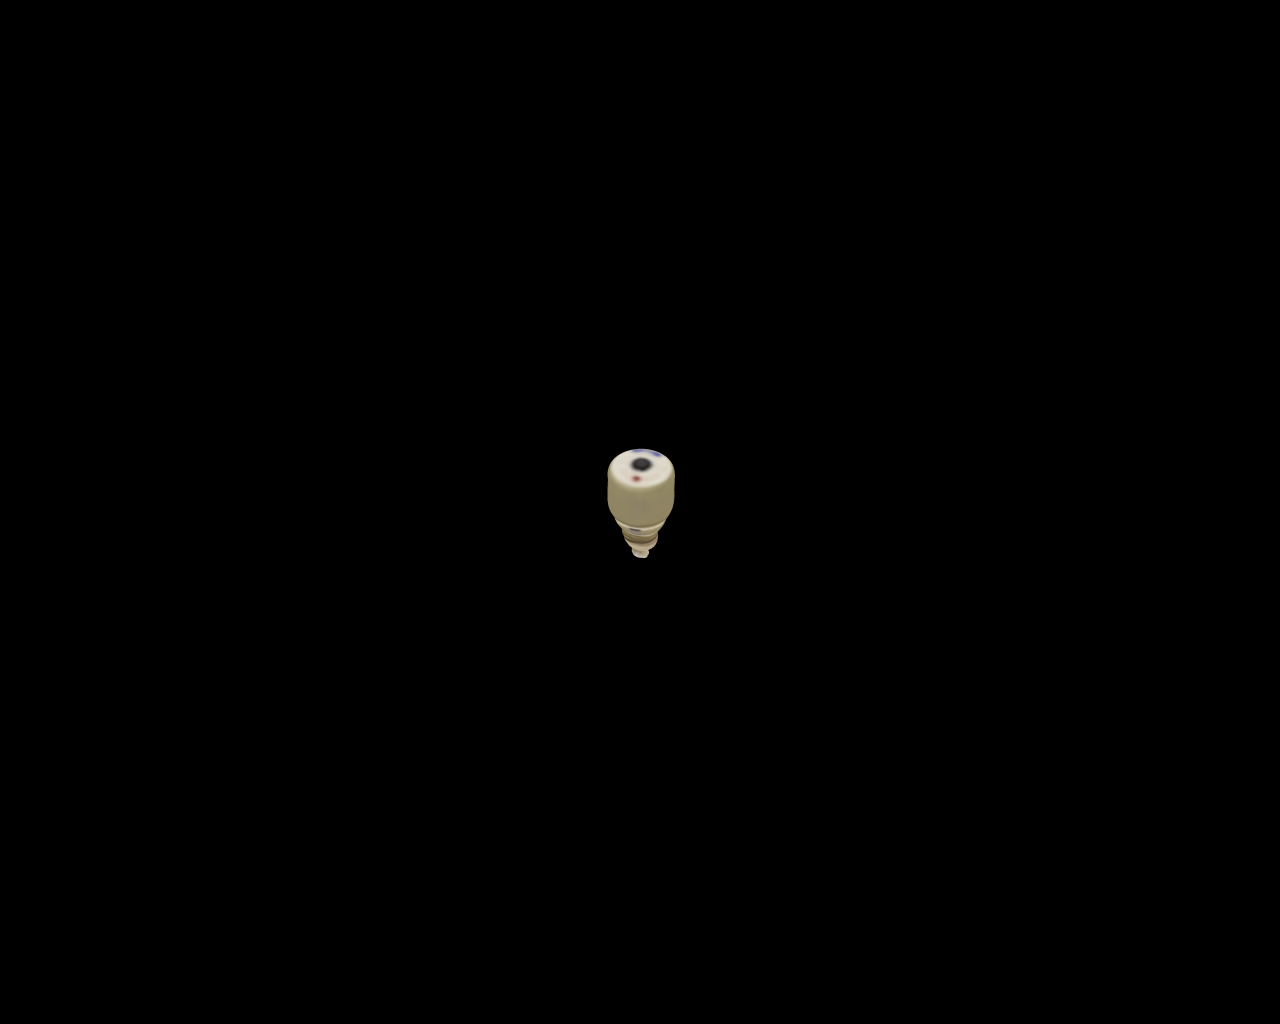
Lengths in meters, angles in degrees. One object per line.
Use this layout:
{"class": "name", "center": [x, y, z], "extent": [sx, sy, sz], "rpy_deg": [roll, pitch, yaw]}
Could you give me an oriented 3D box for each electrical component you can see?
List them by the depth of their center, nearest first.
{"class": "electrical component", "center": [0.001, -0.003, 0.650], "extent": [0.040, 0.078, 0.040], "rpy_deg": [0, 42, 0]}
